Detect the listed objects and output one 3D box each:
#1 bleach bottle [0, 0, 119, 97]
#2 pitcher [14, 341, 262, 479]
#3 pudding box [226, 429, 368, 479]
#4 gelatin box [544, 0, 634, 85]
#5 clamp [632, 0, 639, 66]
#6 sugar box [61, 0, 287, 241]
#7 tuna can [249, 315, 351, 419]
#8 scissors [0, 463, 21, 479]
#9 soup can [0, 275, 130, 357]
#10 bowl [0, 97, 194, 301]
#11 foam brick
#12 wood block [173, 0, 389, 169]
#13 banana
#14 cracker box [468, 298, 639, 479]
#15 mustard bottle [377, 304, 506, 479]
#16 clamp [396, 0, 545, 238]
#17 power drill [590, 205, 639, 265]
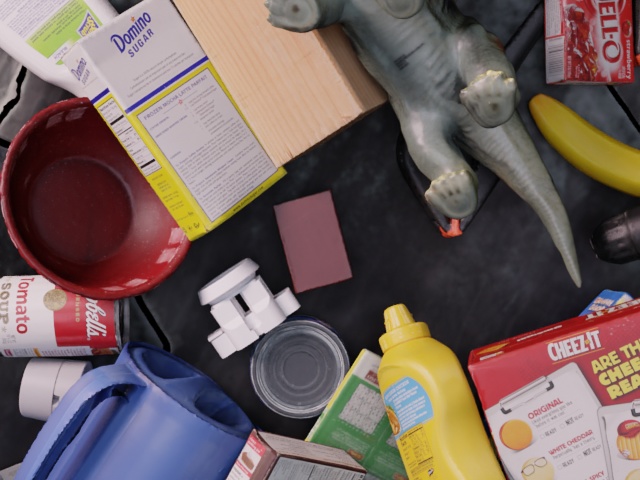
[{"bbox_3d":[-0.225,-0.178,0.873,0.102,0.068,0.251,-42,95,3],"label":"bleach bottle"},{"bbox_3d":[-0.170,0.208,0.846,0.149,0.145,0.243,35,93,-6],"label":"pitcher"},{"bbox_3d":[-0.026,0.202,0.834,0.113,0.039,0.090,24,96,-47],"label":"pudding box"},{"bbox_3d":[0.226,-0.175,0.893,0.073,0.030,0.089,-3,93,-25],"label":"gelatin box"},{"bbox_3d":[0.315,-0.225,0.903,0.171,0.039,0.120,-43,91,-1],"label":"clamp"},{"bbox_3d":[-0.113,-0.097,0.841,0.093,0.048,0.176,-40,100,-33],"label":"sugar box"},{"bbox_3d":[-0.017,0.107,0.900,0.086,0.034,0.086,0,91,-2],"label":"tuna can"},{"bbox_3d":[-0.295,0.195,0.900,0.201,0.016,0.096,-37,92,-1],"label":"scissors"},{"bbox_3d":[-0.211,0.061,0.874,0.102,0.068,0.068,-2,91,-2],"label":"soup can"},{"bbox_3d":[-0.180,-0.029,0.846,0.161,0.055,0.162,7,77,-31],"label":"bowl"},{"bbox_3d":[-0.006,0.001,0.889,0.051,0.053,0.078,-15,92,-2],"label":"foam brick"},{"bbox_3d":[-0.040,-0.173,0.852,0.091,0.090,0.206,-30,93,25],"label":"wood block"},{"bbox_3d":[0.264,-0.070,0.884,0.198,0.037,0.070,14,98,22],"label":"banana"},{"bbox_3d":[0.224,0.165,0.815,0.164,0.072,0.214,-19,92,9],"label":"cracker box"},{"bbox_3d":[0.089,0.141,0.830,0.058,0.096,0.192,-12,71,-22],"label":"mustard bottle"},{"bbox_3d":[0.102,-0.109,0.898,0.164,0.036,0.210,7,88,-2],"label":"clamp"},{"bbox_3d":[0.324,0.039,0.827,0.185,0.057,0.187,-21,94,27],"label":"power drill"}]
